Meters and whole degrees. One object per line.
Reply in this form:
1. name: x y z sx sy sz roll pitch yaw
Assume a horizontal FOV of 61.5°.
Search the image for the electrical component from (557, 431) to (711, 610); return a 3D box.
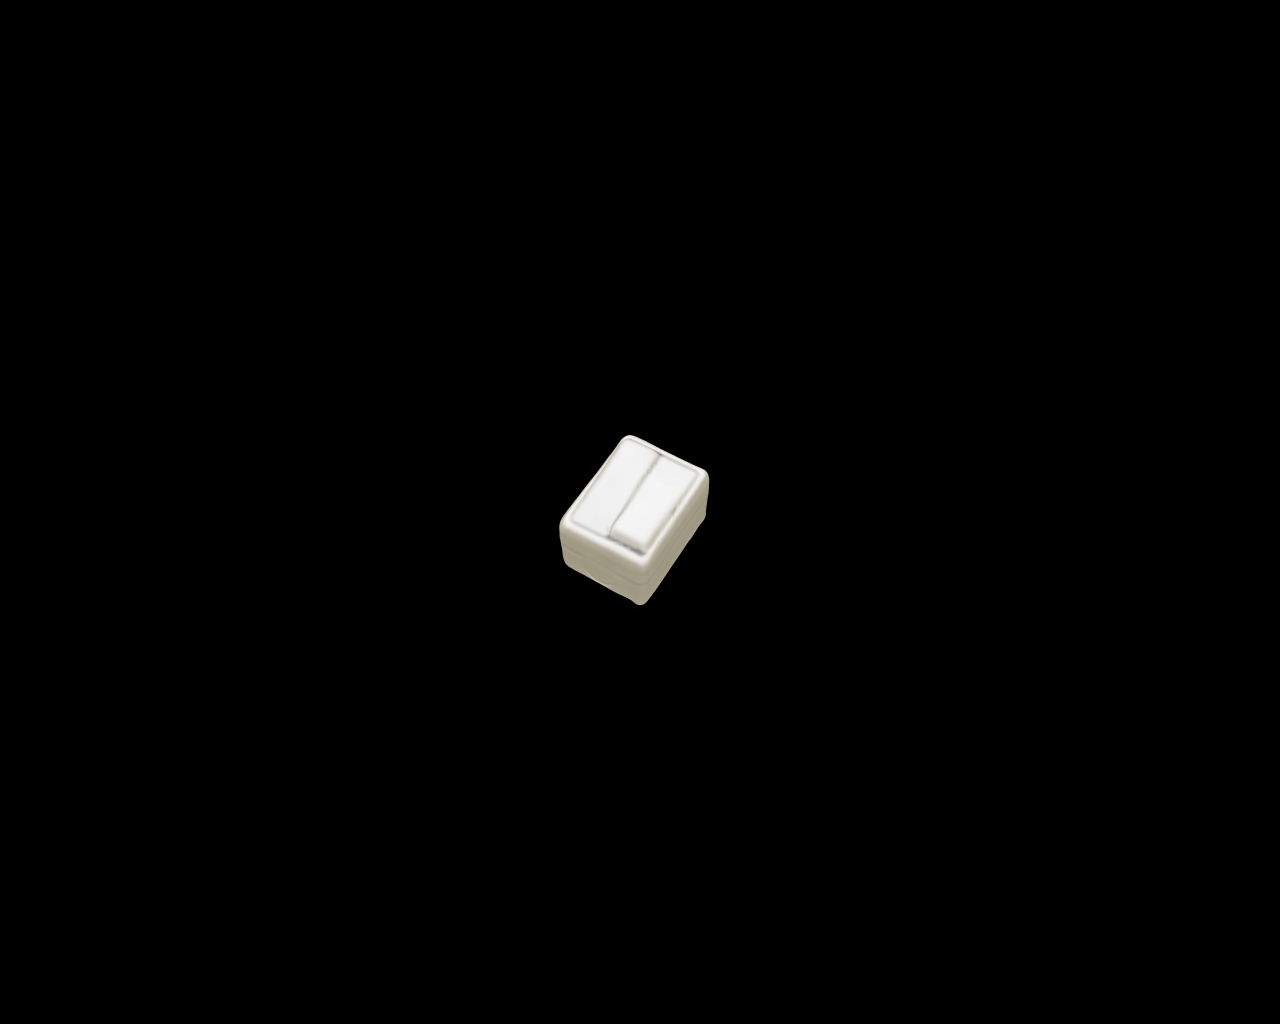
1. electrical component: 0.001 -0.003 0.650 0.062 0.096 0.061 28 -28 16
